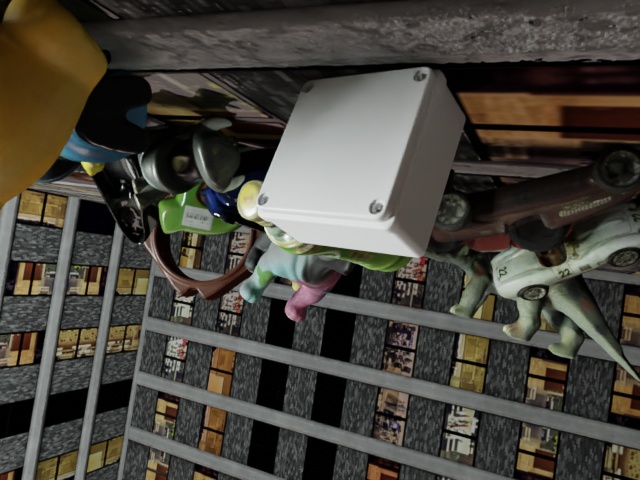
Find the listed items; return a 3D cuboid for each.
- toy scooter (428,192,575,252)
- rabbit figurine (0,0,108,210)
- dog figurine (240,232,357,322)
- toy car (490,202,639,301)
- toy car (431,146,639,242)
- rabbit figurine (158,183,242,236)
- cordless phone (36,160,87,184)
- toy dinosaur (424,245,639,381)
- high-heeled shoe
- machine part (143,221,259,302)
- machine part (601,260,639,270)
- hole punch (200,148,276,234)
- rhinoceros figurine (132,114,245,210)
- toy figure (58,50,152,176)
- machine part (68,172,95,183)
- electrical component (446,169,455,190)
[{"bbox_3d":[0.235,-0.028,0.710,0.184,0.075,0.135,-6,-166,24],"label":"toy scooter"},{"bbox_3d":[-0.228,-0.089,0.272,0.122,0.162,0.173,21,166,25],"label":"rabbit figurine"},{"bbox_3d":[-0.001,-0.002,0.712,0.108,0.219,0.192,32,-149,-19],"label":"dog figurine"},{"bbox_3d":[0.317,0.016,0.689,0.202,0.073,0.056,-30,127,32],"label":"toy car"},{"bbox_3d":[0.196,-0.034,0.485,0.202,0.053,0.089,-12,167,21],"label":"toy car"},{"bbox_3d":[-0.135,-0.081,0.735,0.159,0.121,0.170,2,-163,-12],"label":"rabbit figurine"},{"bbox_3d":[-0.353,-0.115,0.698,0.147,0.088,0.184,8,-178,7],"label":"cordless phone"},{"bbox_3d":[0.324,0.061,0.861,0.405,0.192,0.131,19,-179,39],"label":"toy dinosaur"},{"bbox_3d":[-0.250,-0.068,0.628,0.086,0.145,0.248,7,180,7],"label":"high-heeled shoe"},{"bbox_3d":[-0.204,-0.006,0.984,0.201,0.201,0.087,-36,172,-1],"label":"machine part"},{"bbox_3d":[0.389,-0.002,0.794,0.243,0.079,0.079,10,177,-20],"label":"machine part"},{"bbox_3d":[-0.065,-0.061,0.592,0.116,0.092,0.142,13,-163,-22],"label":"hole punch"},{"bbox_3d":[-0.135,-0.078,0.525,0.112,0.073,0.190,-19,-161,-23],"label":"rhinoceros figurine"},{"bbox_3d":[-0.189,-0.101,0.419,0.089,0.082,0.180,30,173,-34],"label":"toy figure"},{"bbox_3d":[-0.360,-0.122,0.863,0.179,0.056,0.179,9,177,0],"label":"machine part"},{"bbox_3d":[0.071,-0.067,0.573,0.134,0.058,0.115,9,180,-21],"label":"electrical component"}]
